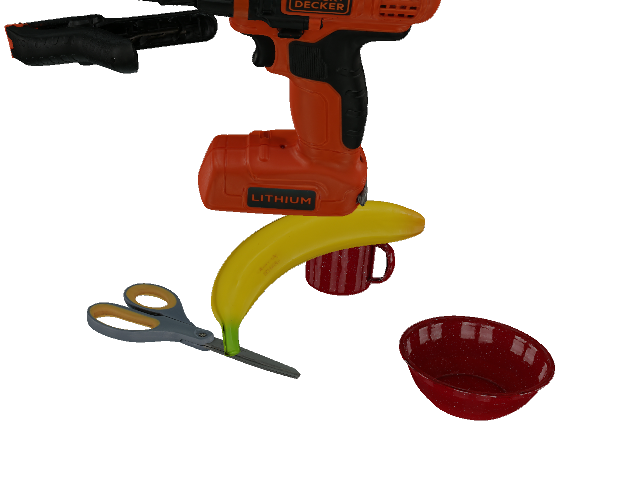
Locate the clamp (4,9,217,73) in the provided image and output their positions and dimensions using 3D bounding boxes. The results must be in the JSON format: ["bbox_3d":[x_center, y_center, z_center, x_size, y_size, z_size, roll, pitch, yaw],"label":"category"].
[{"bbox_3d":[-0.168,-0.159,0.834,0.172,0.039,0.120,12,23,34],"label":"clamp"}]

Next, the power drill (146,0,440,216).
[{"bbox_3d":[-0.032,-0.096,0.610,0.184,0.057,0.188,4,-41,-3],"label":"power drill"}]

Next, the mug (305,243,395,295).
[{"bbox_3d":[0.035,0.016,1.272,0.117,0.081,0.093,16,27,23],"label":"mug"}]

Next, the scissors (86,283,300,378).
[{"bbox_3d":[-0.109,0.078,0.963,0.202,0.016,0.096,11,28,5],"label":"scissors"}]

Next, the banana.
[{"bbox_3d":[-0.012,0.011,0.798,0.197,0.069,0.037,-33,-5,-25],"label":"banana"}]

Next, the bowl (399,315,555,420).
[{"bbox_3d":[0.159,0.140,1.114,0.162,0.055,0.162,4,25,-2],"label":"bowl"}]
